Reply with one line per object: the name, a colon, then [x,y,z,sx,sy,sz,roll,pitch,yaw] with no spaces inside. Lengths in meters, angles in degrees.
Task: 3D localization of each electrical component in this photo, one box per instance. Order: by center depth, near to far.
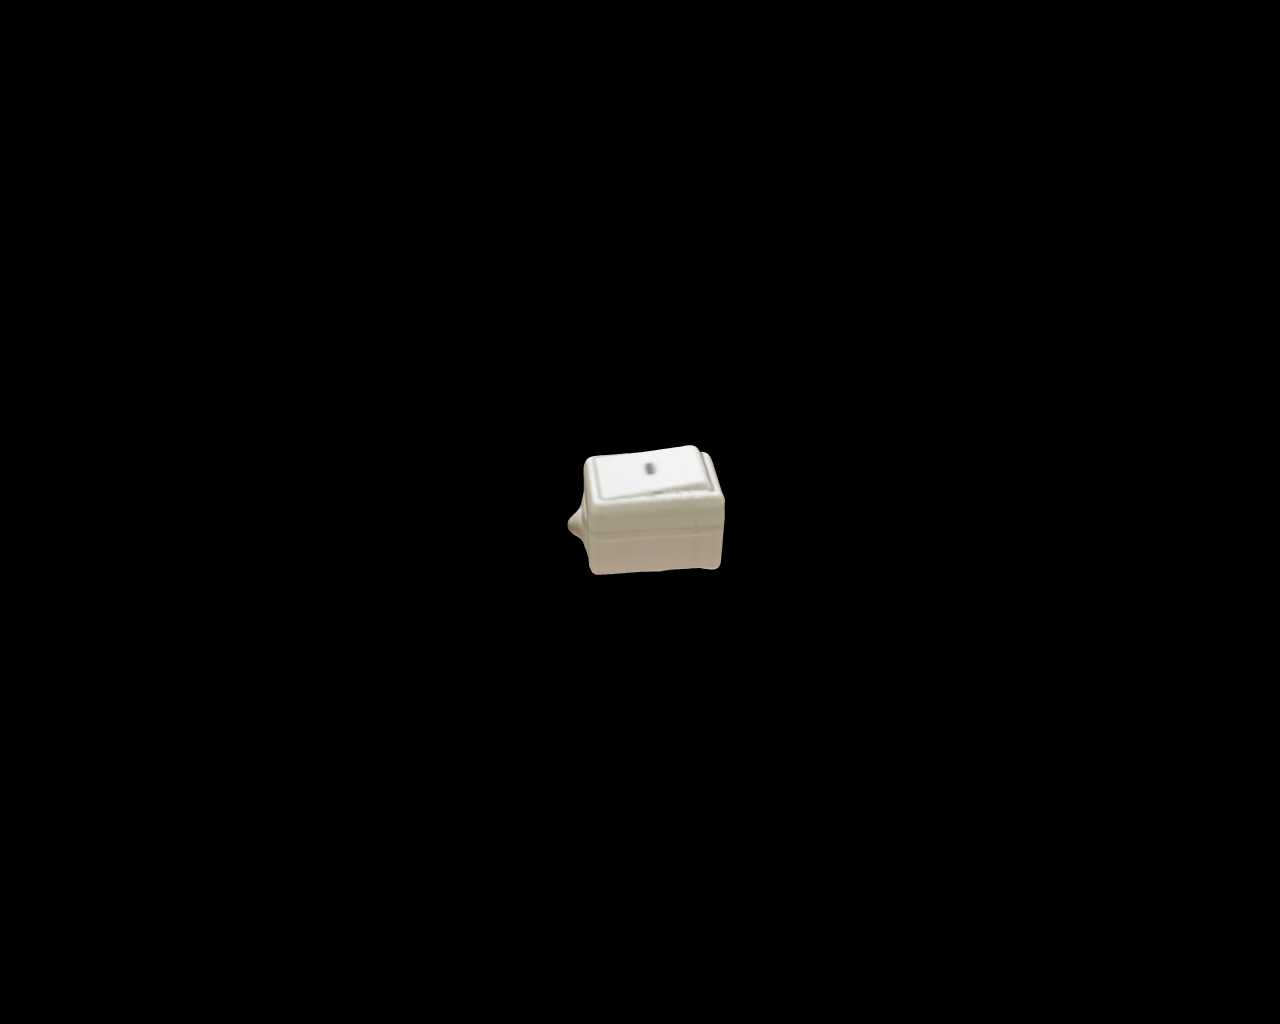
electrical component: [0.001,-0.003,0.650,0.096,0.061,0.062,-3,32,-5]
